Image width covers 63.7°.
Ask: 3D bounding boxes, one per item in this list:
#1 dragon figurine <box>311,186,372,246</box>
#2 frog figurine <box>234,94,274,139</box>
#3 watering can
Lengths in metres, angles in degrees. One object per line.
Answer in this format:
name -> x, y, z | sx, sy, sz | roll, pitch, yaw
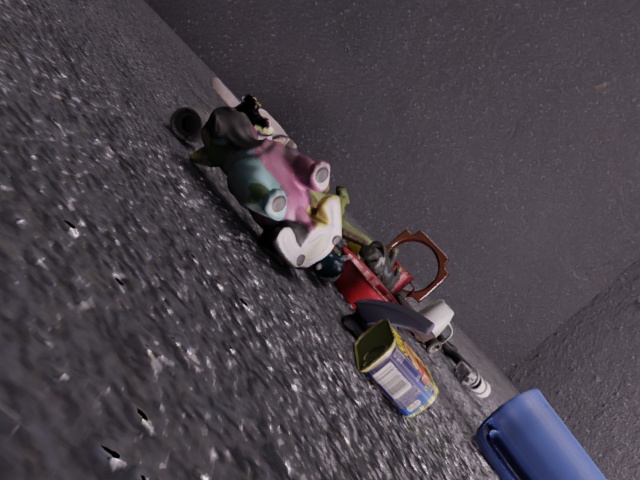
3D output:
dragon figurine -> 0.004, -0.066, 1.312 | 0.412, 0.120, 0.245 | 46, 23, 8
frog figurine -> -0.163, -0.213, 1.120 | 0.138, 0.124, 0.156 | 40, -32, 14
watering can -> -0.183, -0.326, 1.489 | 0.227, 0.103, 0.344 | 50, 7, 22
